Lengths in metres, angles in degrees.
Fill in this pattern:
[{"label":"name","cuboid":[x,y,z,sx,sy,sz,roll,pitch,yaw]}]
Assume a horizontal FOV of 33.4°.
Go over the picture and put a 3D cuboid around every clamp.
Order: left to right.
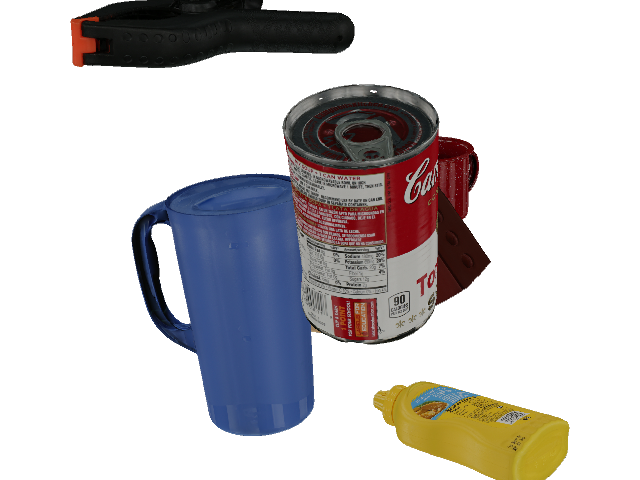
[{"label":"clamp","cuboid":[-0.078,-0.137,0.671,0.171,0.039,0.120,-8,21,-26]}]

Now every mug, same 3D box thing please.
[{"label":"mug","cuboid":[0.136,-0.069,1.215,0.117,0.081,0.093,-20,27,-36]}]

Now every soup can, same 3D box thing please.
[{"label":"soup can","cuboid":[0.020,-0.011,0.491,0.068,0.102,0.068,-3,36,2]}]

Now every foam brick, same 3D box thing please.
[{"label":"foam brick","cuboid":[0.088,0.008,0.856,0.051,0.078,0.052,-33,3,40]}]

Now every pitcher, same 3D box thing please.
[{"label":"pitcher","cuboid":[-0.081,0.063,1.045,0.144,0.243,0.149,-20,23,-36]}]

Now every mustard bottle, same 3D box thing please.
[{"label":"mustard bottle","cuboid":[0.129,0.174,1.009,0.192,0.058,0.096,13,20,40]}]

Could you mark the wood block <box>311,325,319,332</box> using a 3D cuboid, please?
[{"label":"wood block","cuboid":[0.003,0.006,1.366,0.090,0.206,0.090,7,24,2]}]
